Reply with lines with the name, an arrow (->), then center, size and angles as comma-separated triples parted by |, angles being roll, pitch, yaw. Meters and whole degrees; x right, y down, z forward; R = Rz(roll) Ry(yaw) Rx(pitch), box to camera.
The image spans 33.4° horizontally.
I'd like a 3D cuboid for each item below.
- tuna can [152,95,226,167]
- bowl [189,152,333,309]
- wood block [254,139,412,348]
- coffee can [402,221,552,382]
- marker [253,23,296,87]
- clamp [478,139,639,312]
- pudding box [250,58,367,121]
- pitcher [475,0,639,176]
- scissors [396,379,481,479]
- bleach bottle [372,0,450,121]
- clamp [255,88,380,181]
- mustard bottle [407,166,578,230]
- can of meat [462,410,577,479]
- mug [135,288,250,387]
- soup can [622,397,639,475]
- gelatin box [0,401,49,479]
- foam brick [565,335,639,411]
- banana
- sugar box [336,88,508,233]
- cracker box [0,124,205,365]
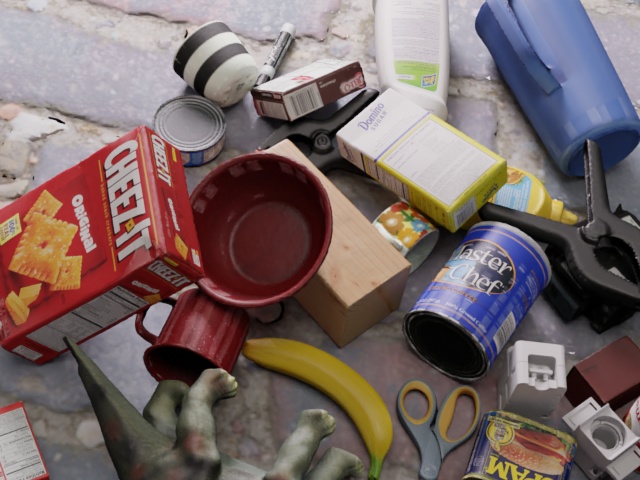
tuna can -> -0.154, -0.129, 1.260 | 0.086, 0.034, 0.086 | 3, 56, -4
bowl -> -0.058, -0.004, 1.077 | 0.162, 0.055, 0.162 | -5, 73, 15
wood block -> -0.007, 0.001, 1.155 | 0.090, 0.091, 0.206 | -33, 65, -25
coffee can -> 0.166, 0.063, 1.124 | 0.103, 0.103, 0.140 | 32, 59, 15
marker -> -0.058, -0.227, 1.346 | 0.020, 0.020, 0.121 | 18, 57, 6
clamp -> 0.282, -0.002, 1.150 | 0.164, 0.036, 0.210 | -25, 62, -10
pudding box -> -0.014, -0.182, 1.282 | 0.113, 0.039, 0.090 | -25, 21, -23
pitcher -> 0.287, -0.204, 1.298 | 0.149, 0.145, 0.243 | -13, 62, -14
scissors -> 0.094, 0.218, 1.065 | 0.096, 0.016, 0.201 | 28, 58, 15
bleach bottle -> 0.110, -0.211, 1.329 | 0.102, 0.068, 0.250 | 3, 59, 3
clamp -> 0.006, -0.121, 1.259 | 0.171, 0.039, 0.120 | -2, 67, -6
mustard bottle -> 0.200, -0.044, 1.226 | 0.191, 0.058, 0.096 | 15, 55, 5
can of meat -> 0.195, 0.224, 1.048 | 0.102, 0.057, 0.083 | 20, 54, 7
mug -> -0.130, 0.097, 1.074 | 0.117, 0.093, 0.081 | 29, 51, -9
soup can -> 0.340, 0.185, 1.062 | 0.068, 0.102, 0.068 | 3, 56, -4
gelatin box -> -0.306, 0.208, 1.020 | 0.073, 0.030, 0.089 | -19, 60, -20
foam brick -> 0.301, 0.146, 1.114 | 0.078, 0.051, 0.053 | -24, 61, -21
banana -> 0.009, 0.153, 1.086 | 0.198, 0.037, 0.069 | 41, 60, 20
sugar box -> 0.112, -0.091, 1.187 | 0.093, 0.048, 0.176 | -41, 55, -17
cracker box -> -0.232, 0.005, 1.077 | 0.214, 0.072, 0.164 | -28, 56, 19
